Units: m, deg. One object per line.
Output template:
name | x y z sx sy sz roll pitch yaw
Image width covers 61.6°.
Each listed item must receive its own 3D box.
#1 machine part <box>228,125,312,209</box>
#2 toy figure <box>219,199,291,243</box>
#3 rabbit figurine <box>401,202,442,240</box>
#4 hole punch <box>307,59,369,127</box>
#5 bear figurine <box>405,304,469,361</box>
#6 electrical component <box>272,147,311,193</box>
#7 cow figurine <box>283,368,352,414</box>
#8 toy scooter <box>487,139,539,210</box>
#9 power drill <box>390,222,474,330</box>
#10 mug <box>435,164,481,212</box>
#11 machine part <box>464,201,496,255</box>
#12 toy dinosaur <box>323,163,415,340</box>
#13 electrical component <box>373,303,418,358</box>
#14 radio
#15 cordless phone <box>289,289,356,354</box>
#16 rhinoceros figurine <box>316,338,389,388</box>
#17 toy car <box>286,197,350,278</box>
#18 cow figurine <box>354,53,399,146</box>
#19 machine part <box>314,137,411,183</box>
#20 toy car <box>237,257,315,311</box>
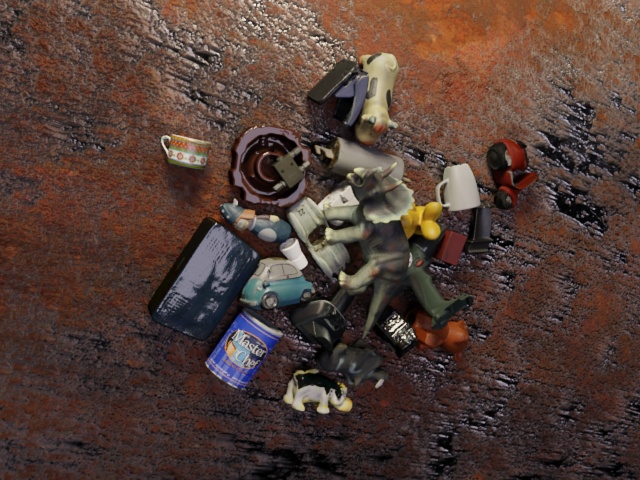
machine part | -0.104 -0.151 1.105 0.179 0.056 0.179 -5 102 -22
toy figure | -0.135 -0.036 1.113 0.154 0.058 0.064 19 103 -27
rabbit figurine | 0.205 -0.053 1.223 0.173 0.163 0.121 6 87 -42
hole punch | 0.050 -0.301 1.101 0.092 0.142 0.116 41 98 -24
bear figurine | 0.310 0.230 1.330 0.196 0.132 0.120 24 73 -20
electrical component | -0.065 -0.140 1.080 0.094 0.021 0.063 -40 111 -10
cow figurine | 0.006 0.351 1.259 0.167 0.068 0.098 14 89 -26
toy scooter | 0.492 -0.174 1.349 0.135 0.075 0.183 -21 112 -18
power drill | 0.256 0.087 1.242 0.232 0.207 0.086 -39 153 -3
mug | 0.324 -0.125 1.289 0.110 0.081 0.107 -11 94 -14
machine part | 0.406 -0.028 1.364 0.084 0.039 0.138 2 102 -19
toy dinosaur | 0.121 0.016 1.113 0.192 0.131 0.404 -13 116 11
electrical component | 0.172 0.213 1.262 0.058 0.134 0.115 -37 70 -11
radio | -0.232 0.082 1.092 0.131 0.073 0.229 34 88 -27
cordless phone | 0.027 0.145 1.200 0.184 0.089 0.146 -53 144 -14
rhinoceros figurine | 0.084 0.294 1.274 0.190 0.073 0.112 21 91 -26
toy car | -0.002 -0.004 1.180 0.073 0.056 0.201 -39 113 -12
cow figurine | 0.119 -0.294 1.131 0.085 0.127 0.194 11 95 -22
machine part | 0.096 -0.166 1.177 0.243 0.079 0.079 13 96 -24
toy car | -0.093 0.088 1.134 0.162 0.109 0.102 -7 98 -27
